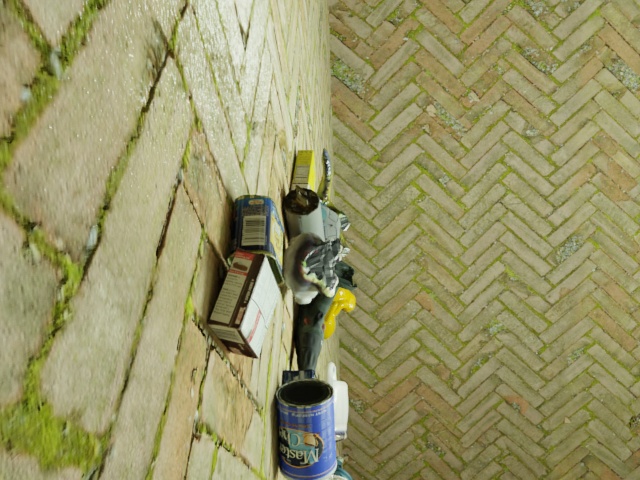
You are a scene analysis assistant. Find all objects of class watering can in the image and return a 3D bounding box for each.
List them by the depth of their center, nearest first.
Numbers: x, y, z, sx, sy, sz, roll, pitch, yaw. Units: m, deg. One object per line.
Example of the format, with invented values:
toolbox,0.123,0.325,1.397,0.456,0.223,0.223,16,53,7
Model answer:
watering can,0.033,0.485,1.538,0.342,0.104,0.228,77,13,-70

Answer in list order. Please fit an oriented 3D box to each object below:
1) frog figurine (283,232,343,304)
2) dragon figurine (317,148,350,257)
frog figurine,-0.036,0.059,1.034,0.158,0.123,0.138,-18,-101,57
dragon figurine,0.005,-0.081,1.600,0.244,0.122,0.407,-148,-123,-75
